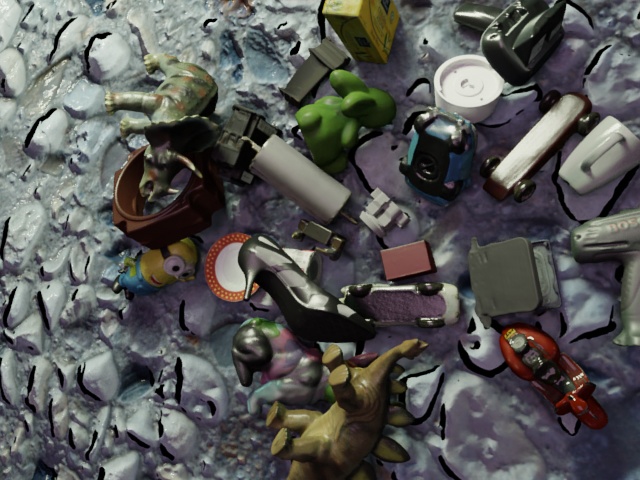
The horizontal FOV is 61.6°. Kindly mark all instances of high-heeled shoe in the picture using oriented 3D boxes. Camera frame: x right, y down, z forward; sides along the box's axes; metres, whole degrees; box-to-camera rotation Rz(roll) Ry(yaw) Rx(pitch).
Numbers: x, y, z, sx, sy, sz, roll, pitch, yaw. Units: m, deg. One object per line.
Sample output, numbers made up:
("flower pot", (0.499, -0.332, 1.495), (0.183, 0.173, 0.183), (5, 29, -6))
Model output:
("high-heeled shoe", (-0.021, 0.077, 0.885), (0.249, 0.145, 0.086), (21, 132, -9))

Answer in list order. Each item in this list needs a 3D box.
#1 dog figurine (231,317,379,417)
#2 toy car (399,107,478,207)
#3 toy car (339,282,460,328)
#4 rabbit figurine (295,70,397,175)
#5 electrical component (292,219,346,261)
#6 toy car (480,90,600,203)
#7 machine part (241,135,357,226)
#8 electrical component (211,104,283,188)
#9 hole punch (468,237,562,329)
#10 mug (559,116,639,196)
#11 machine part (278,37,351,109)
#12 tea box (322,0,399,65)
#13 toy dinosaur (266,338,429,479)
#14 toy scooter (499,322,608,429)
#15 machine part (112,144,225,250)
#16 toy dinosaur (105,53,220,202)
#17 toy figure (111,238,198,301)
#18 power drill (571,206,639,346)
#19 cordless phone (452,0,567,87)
("dog figurine", (-0.018, 0.203, 0.890), (0.219, 0.108, 0.191), (-15, 95, 14))
("toy car", (0.200, -0.143, 0.857), (0.109, 0.161, 0.103), (33, 50, 28))
("toy car", (0.126, 0.107, 0.880), (0.202, 0.056, 0.073), (-4, 88, 22))
("rabbit figurine", (0.046, -0.218, 0.920), (0.170, 0.159, 0.121), (-24, 64, 1))
("electrical component", (-0.001, -0.002, 0.930), (0.102, 0.078, 0.045), (28, 92, 23))
("toy car", (0.338, -0.142, 0.834), (0.202, 0.053, 0.089), (-50, 57, 7))
("machine part", (-0.033, -0.102, 0.924), (0.243, 0.079, 0.079), (36, 97, -4))
("electrical component", (-0.137, -0.165, 0.987), (0.058, 0.114, 0.134), (24, 90, 25))
("hole punch", (0.295, 0.057, 0.815), (0.116, 0.092, 0.142), (-18, 78, 49))
("mug", (0.406, -0.115, 0.781), (0.107, 0.109, 0.081), (-47, 74, 23))
("machine part", (-0.012, -0.307, 1.001), (0.139, 0.039, 0.084), (-43, 75, 9))
("tea box", (0.074, -0.379, 0.907), (0.068, 0.169, 0.098), (16, 90, 24))
("toy dinosaur", (0.018, 0.313, 0.820), (0.198, 0.105, 0.471), (32, 114, -17))
("toy scooter", (0.324, 0.190, 0.749), (0.075, 0.135, 0.184), (-47, 68, 11))
("machine part", (-0.289, -0.098, 1.018), (0.201, 0.087, 0.201), (-22, 56, 14))
("toy dinosaur", (-0.254, -0.253, 0.985), (0.192, 0.131, 0.405), (10, 47, 2))
("toy figure", (-0.321, 0.053, 1.047), (0.180, 0.082, 0.089), (-23, 75, 19))
("power drill", (0.479, 0.046, 0.740), (0.232, 0.086, 0.207), (-6, 84, 22))
("cordless phone", (0.278, -0.331, 0.855), (0.184, 0.088, 0.146), (30, 64, 31))
